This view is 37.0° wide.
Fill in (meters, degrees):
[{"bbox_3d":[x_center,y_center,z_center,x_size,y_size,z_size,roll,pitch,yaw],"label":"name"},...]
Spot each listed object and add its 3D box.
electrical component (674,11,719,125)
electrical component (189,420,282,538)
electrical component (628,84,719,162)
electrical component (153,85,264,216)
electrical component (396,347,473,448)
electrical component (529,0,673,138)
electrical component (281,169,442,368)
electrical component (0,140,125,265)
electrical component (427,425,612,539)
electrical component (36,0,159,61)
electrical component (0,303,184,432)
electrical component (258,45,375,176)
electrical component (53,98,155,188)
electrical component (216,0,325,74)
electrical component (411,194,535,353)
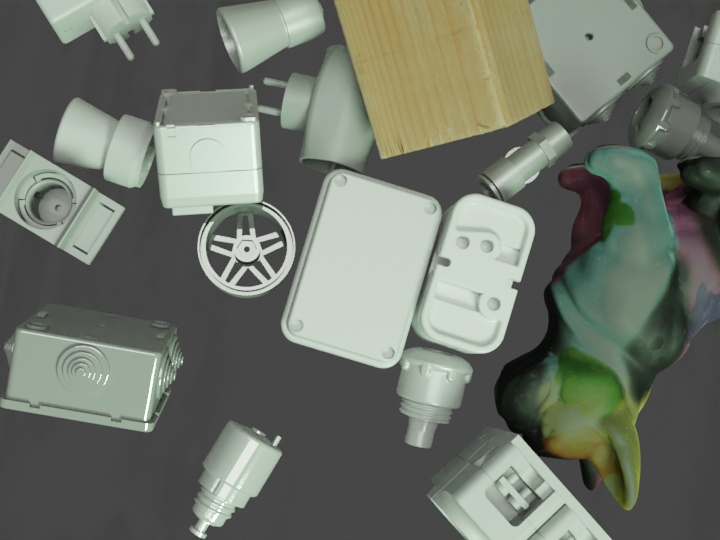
[{"bbox_3d":[0.265,-0.128,0.725,0.089,0.050,0.055,19,84,-3],"label":"electrical component"},{"bbox_3d":[-0.082,0.132,0.678,0.040,0.040,0.078,32,84,-2],"label":"electrical component"},{"bbox_3d":[0.215,-0.092,0.722,0.062,0.048,0.048,26,84,-10],"label":"electrical component"},{"bbox_3d":[-0.094,-0.077,0.674,0.062,0.096,0.061,-4,114,-5],"label":"electrical component"},{"bbox_3d":[0.044,0.083,0.692,0.048,0.048,0.062,13,92,-4],"label":"electrical component"},{"bbox_3d":[0.146,-0.149,0.717,0.100,0.048,0.099,-39,90,-7],"label":"electrical component"},{"bbox_3d":[0.000,0.000,0.688,0.078,0.057,0.113,17,84,-4],"label":"electrical component"},{"bbox_3d":[-0.191,-0.040,0.670,0.081,0.064,0.042,32,83,-3],"label":"electrical component"},{"bbox_3d":[0.115,0.175,0.668,0.062,0.089,0.150,-42,90,-7],"label":"electrical component"},{"bbox_3d":[-0.158,-0.171,0.692,0.083,0.047,0.075,-32,89,-7],"label":"electrical component"},{"bbox_3d":[-0.159,0.056,0.649,0.100,0.099,0.048,10,98,-4],"label":"electrical component"},{"bbox_3d":[-0.027,-0.106,0.701,0.079,0.043,0.077,13,83,5],"label":"electrical component"},{"bbox_3d":[-0.161,-0.080,0.685,0.055,0.045,0.045,18,84,-4],"label":"electrical component"},{"bbox_3d":[-0.056,-0.160,0.704,0.065,0.044,0.044,-23,88,-11],"label":"electrical component"},{"bbox_3d":[0.071,0.004,0.692,0.054,0.059,0.095,18,84,-4],"label":"electrical component"}]
